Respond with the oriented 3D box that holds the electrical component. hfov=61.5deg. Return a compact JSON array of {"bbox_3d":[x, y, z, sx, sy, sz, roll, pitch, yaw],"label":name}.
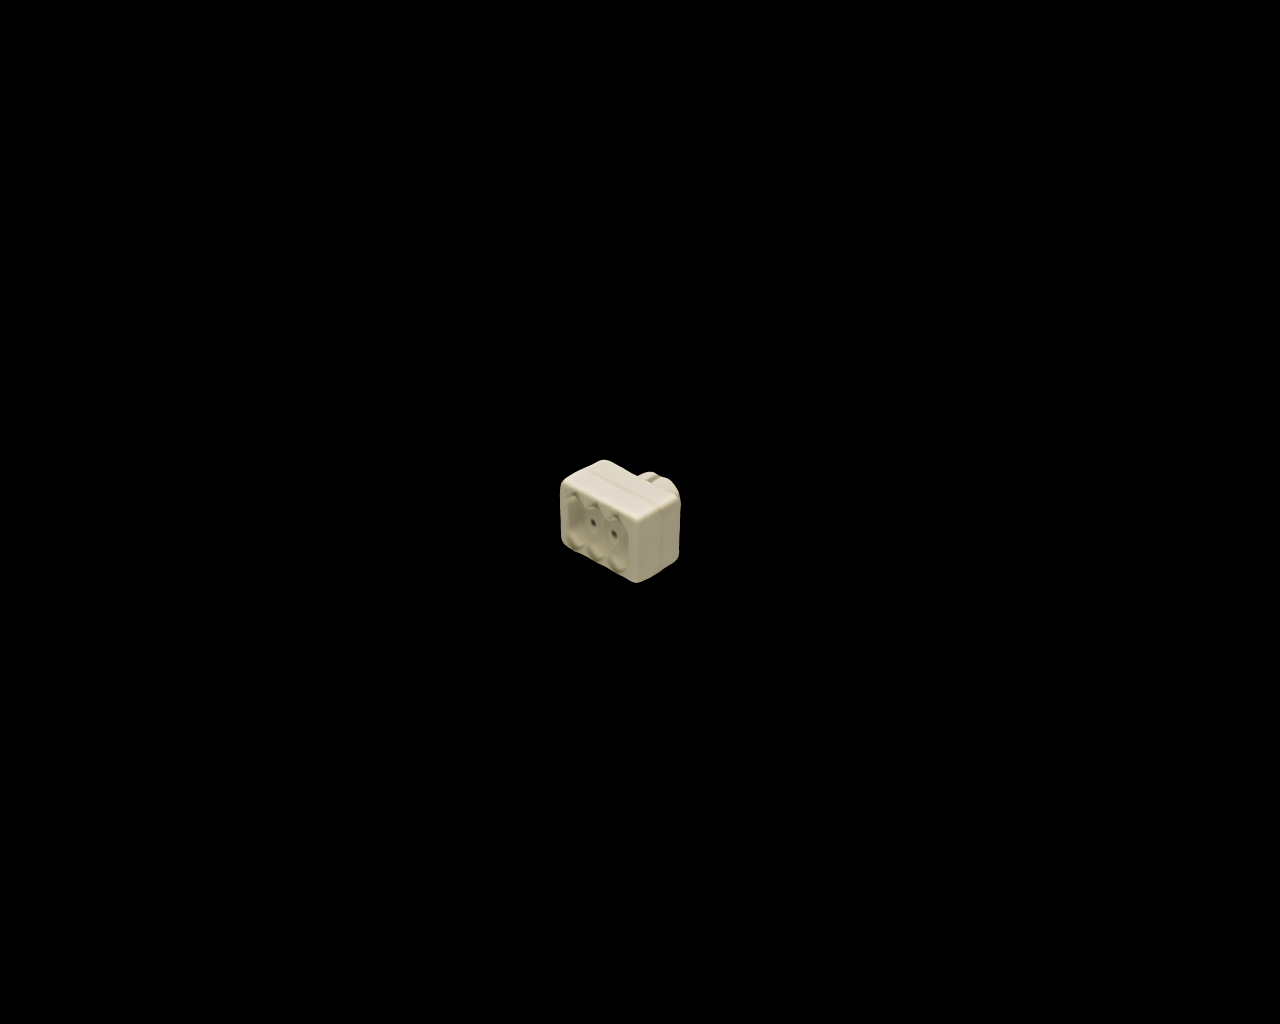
[{"bbox_3d":[0.001,-0.003,0.650,0.066,0.047,0.077,27,42,36],"label":"electrical component"}]
